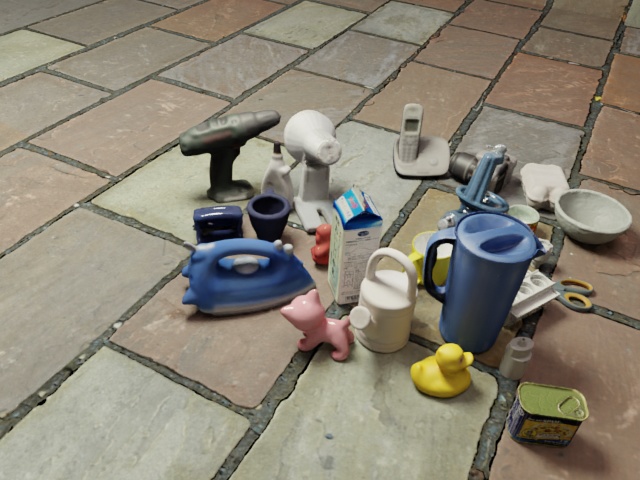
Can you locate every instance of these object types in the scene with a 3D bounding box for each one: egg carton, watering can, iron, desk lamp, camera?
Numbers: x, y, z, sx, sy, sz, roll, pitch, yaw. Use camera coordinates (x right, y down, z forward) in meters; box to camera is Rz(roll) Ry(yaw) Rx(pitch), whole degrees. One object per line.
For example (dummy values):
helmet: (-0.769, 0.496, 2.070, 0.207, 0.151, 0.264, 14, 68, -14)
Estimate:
egg carton: (0.553, -0.132, 1.414, 0.107, 0.069, 0.150, 6, 39, 2)
watering can: (0.116, 0.102, 0.990, 0.100, 0.194, 0.173, 13, 40, 11)
iron: (-0.132, 0.049, 1.075, 0.258, 0.141, 0.118, -5, 40, -11)
desk lamp: (-0.004, -0.162, 1.287, 0.118, 0.214, 0.202, -10, 41, -16)
camera: (0.406, -0.187, 1.443, 0.136, 0.101, 0.143, 29, 45, 27)

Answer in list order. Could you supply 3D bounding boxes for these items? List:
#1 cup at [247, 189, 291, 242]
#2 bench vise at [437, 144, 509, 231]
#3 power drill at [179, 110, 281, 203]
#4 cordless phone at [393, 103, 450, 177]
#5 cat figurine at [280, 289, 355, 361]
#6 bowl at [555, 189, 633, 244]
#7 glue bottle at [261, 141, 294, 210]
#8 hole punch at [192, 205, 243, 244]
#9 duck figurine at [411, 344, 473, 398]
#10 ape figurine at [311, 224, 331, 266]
cup: (-0.110, -0.047, 1.231, 0.091, 0.095, 0.117, 0, 39, -4)
bench vise: (0.338, -0.083, 1.216, 0.121, 0.220, 0.208, 21, 42, 20)
power drill: (-0.201, -0.194, 1.314, 0.230, 0.208, 0.075, -10, 41, -16)
cordless phone: (0.262, -0.253, 1.445, 0.147, 0.185, 0.094, -1, 39, -6)
cat figurine: (-0.002, 0.139, 0.994, 0.127, 0.118, 0.067, 11, 40, 8)
bowl: (0.610, -0.042, 1.304, 0.167, 0.075, 0.167, 3, 39, -2)
glue bottle: (-0.095, -0.146, 1.291, 0.078, 0.173, 0.037, 19, 42, 18)
hole punch: (-0.219, -0.045, 1.222, 0.109, 0.091, 0.101, -5, 40, -11)
duck figurine: (0.206, 0.209, 0.953, 0.104, 0.086, 0.077, 0, 39, -5)
ape figurine: (0.011, 0.004, 1.181, 0.076, 0.092, 0.078, 21, 42, 20)
